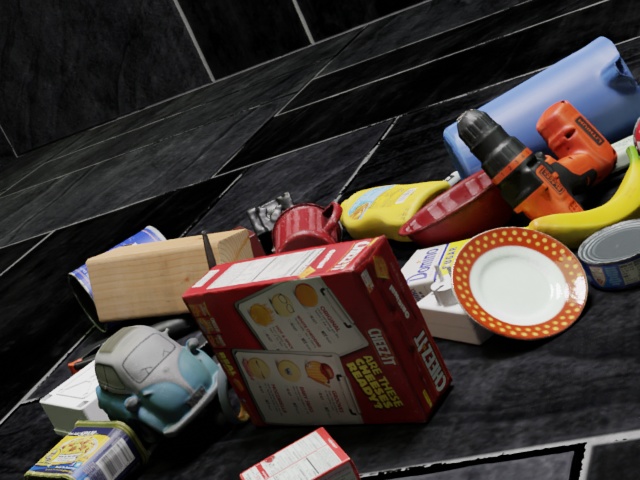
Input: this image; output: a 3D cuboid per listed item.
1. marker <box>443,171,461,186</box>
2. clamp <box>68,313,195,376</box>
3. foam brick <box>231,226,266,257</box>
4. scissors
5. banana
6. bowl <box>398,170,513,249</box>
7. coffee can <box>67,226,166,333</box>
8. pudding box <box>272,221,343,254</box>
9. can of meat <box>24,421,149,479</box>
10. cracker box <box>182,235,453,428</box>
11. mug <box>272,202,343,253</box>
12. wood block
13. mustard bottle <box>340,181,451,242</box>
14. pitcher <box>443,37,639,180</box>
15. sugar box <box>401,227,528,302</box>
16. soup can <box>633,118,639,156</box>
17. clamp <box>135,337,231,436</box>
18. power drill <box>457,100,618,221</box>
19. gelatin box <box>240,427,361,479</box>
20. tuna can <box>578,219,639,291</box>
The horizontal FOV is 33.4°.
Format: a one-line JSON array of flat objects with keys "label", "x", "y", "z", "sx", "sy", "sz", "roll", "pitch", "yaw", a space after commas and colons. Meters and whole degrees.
[{"label": "marker", "x": 0.174, "y": -0.074, "z": 1.473, "sx": 0.120, "sy": 0.020, "sz": 0.020, "roll": -37, "pitch": 21, "yaw": -34}, {"label": "clamp", "x": -0.248, "y": 0.136, "z": 1.409, "sx": 0.120, "sy": 0.039, "sz": 0.171, "roll": -12, "pitch": 18, "yaw": 48}, {"label": "foam brick", "x": -0.116, "y": 0.018, "z": 1.547, "sx": 0.053, "sy": 0.051, "sz": 0.078, "roll": -28, "pitch": 18, "yaw": -14}, {"label": "scissors", "x": -0.082, "y": 0.087, "z": 1.100, "sx": 0.016, "sy": 0.202, "sz": 0.096, "roll": -2, "pitch": 4, "yaw": 35}, {"label": "banana", "x": 0.293, "y": -0.030, "z": 1.112, "sx": 0.197, "sy": 0.070, "sz": 0.037, "roll": -33, "pitch": -19, "yaw": -36}, {"label": "bowl", "x": 0.173, "y": -0.030, "z": 1.257, "sx": 0.162, "sy": 0.055, "sz": 0.162, "roll": -33, "pitch": 7, "yaw": 4}, {"label": "coffee can", "x": -0.285, "y": 0.058, "z": 1.573, "sx": 0.140, "sy": 0.103, "sz": 0.103, "roll": -33, "pitch": 19, "yaw": -22}, {"label": "pudding box", "x": -0.016, "y": -0.002, "z": 1.481, "sx": 0.090, "sy": 0.039, "sz": 0.113, "roll": -23, "pitch": 15, "yaw": 8}, {"label": "can of meat", "x": -0.240, "y": 0.233, "z": 1.091, "sx": 0.102, "sy": 0.057, "sz": 0.083, "roll": -9, "pitch": 26, "yaw": 42}, {"label": "cracker box", "x": -0.004, "y": 0.091, "z": 1.003, "sx": 0.214, "sy": 0.164, "sz": 0.072, "roll": -11, "pitch": 24, "yaw": 39}, {"label": "mug", "x": -0.009, "y": 0.002, "z": 1.374, "sx": 0.117, "sy": 0.093, "sz": 0.081, "roll": -49, "pitch": 16, "yaw": 18}, {"label": "wood block", "x": -0.198, "y": 0.048, "z": 1.437, "sx": 0.206, "sy": 0.090, "sz": 0.090, "roll": -8, "pitch": 9, "yaw": 24}, {"label": "mustard bottle", "x": 0.086, "y": -0.037, "z": 1.419, "sx": 0.096, "sy": 0.058, "sz": 0.192, "roll": -44, "pitch": 25, "yaw": -28}, {"label": "pitcher", "x": 0.288, "y": -0.145, "z": 1.379, "sx": 0.243, "sy": 0.149, "sz": 0.145, "roll": -27, "pitch": 33, "yaw": 3}, {"label": "sugar box", "x": 0.167, "y": 0.032, "z": 1.138, "sx": 0.177, "sy": 0.048, "sz": 0.093, "roll": -11, "pitch": 22, "yaw": 34}, {"label": "soup can", "x": 0.408, "y": -0.112, "z": 1.193, "sx": 0.068, "sy": 0.068, "sz": 0.102, "roll": -28, "pitch": 19, "yaw": -10}, {"label": "clamp", "x": -0.146, "y": 0.161, "z": 1.202, "sx": 0.165, "sy": 0.036, "sz": 0.209, "roll": -17, "pitch": 23, "yaw": 22}, {"label": "power drill", "x": 0.250, "y": -0.094, "z": 1.202, "sx": 0.057, "sy": 0.184, "sz": 0.187, "roll": -44, "pitch": -5, "yaw": 41}, {"label": "gelatin box", "x": -0.018, "y": 0.206, "z": 0.916, "sx": 0.089, "sy": 0.030, "sz": 0.073, "roll": -28, "pitch": 19, "yaw": -11}, {"label": "tuna can", "x": 0.297, "y": 0.014, "z": 1.034, "sx": 0.086, "sy": 0.034, "sz": 0.086, "roll": -23, "pitch": 18, "yaw": 8}]
